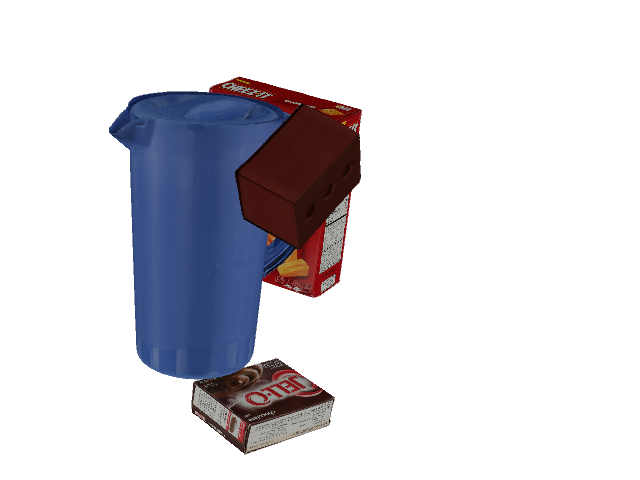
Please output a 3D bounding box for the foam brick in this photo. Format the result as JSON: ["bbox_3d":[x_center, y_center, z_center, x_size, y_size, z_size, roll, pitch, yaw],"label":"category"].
[{"bbox_3d":[-0.014,-0.044,0.732,0.051,0.078,0.053,28,-30,23],"label":"foam brick"}]

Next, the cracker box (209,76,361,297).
[{"bbox_3d":[-0.052,-0.059,1.207,0.164,0.214,0.072,18,27,24],"label":"cracker box"}]

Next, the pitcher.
[{"bbox_3d":[-0.096,-0.007,0.949,0.149,0.243,0.144,10,20,14],"label":"pitcher"}]

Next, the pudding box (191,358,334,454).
[{"bbox_3d":[-0.057,0.161,1.049,0.113,0.039,0.090,-13,29,-41],"label":"pudding box"}]
